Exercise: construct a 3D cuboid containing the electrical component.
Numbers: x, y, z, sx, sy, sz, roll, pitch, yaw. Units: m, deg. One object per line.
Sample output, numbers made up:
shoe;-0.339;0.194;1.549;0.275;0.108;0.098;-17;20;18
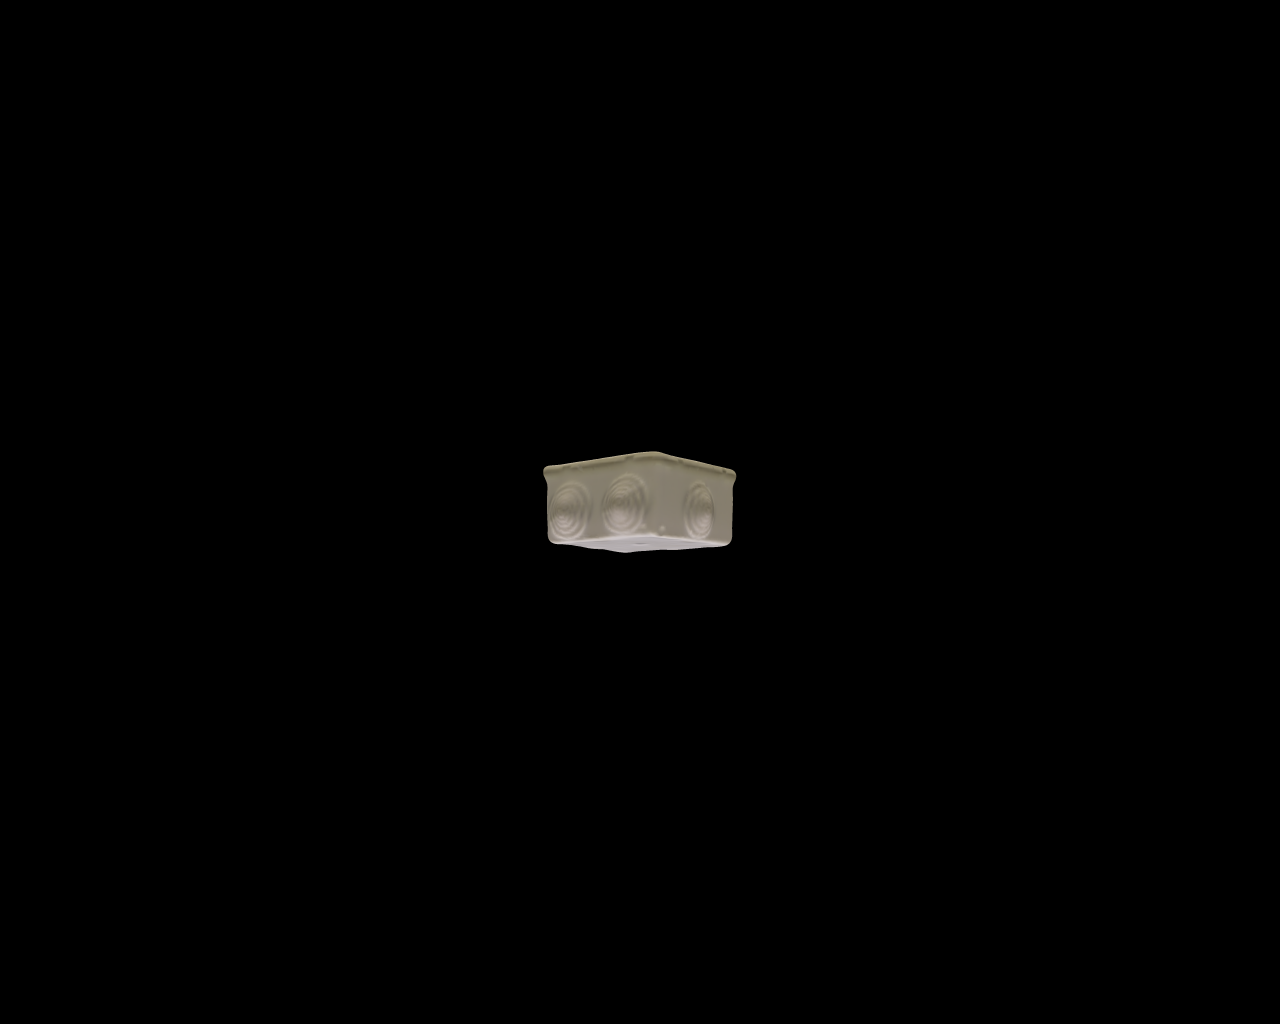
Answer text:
electrical component;0.001;-0.003;0.650;0.099;0.048;0.100;-5;-9;36
